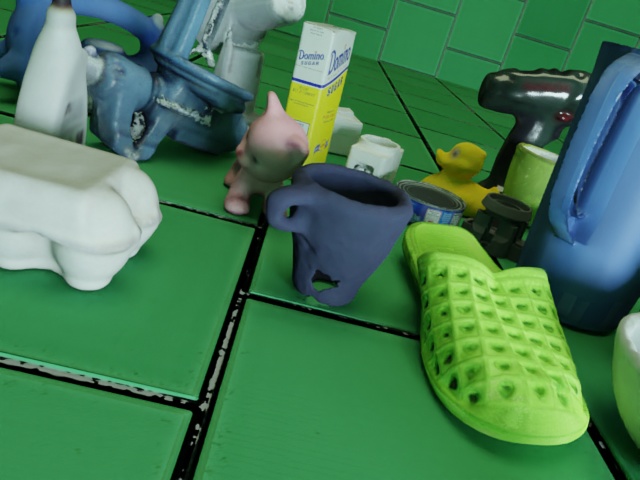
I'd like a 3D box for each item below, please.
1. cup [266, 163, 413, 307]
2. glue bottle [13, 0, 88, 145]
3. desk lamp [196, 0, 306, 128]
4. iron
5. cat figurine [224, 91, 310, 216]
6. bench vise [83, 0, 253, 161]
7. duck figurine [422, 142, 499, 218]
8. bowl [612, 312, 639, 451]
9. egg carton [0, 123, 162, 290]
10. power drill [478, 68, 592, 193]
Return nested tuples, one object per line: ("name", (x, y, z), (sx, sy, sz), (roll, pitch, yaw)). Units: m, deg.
("cup", (0.004, 0.002, 0.421), (0.118, 0.095, 0.091), (-5, 31, -41))
("glue bottle", (-0.215, -0.130, 0.468), (0.037, 0.173, 0.078), (15, 23, -4))
("desk lamp", (-0.099, -0.256, 0.780), (0.118, 0.213, 0.202), (-5, 31, -41))
("iron", (-0.264, -0.238, 0.719), (0.259, 0.141, 0.118), (-1, 29, -35))
("cat figurine", (-0.050, -0.086, 0.552), (0.067, 0.118, 0.127), (10, 24, -16))
("bench vise", (-0.142, -0.191, 0.595), (0.121, 0.220, 0.208), (25, 25, 19))
("duck figurine", (0.188, -0.082, 0.747), (0.104, 0.086, 0.078), (22, 24, 13))
("bowl", (0.252, 0.119, 0.351), (0.167, 0.075, 0.167), (14, 23, -6))
("egg carton", (-0.187, -0.025, 0.385), (0.150, 0.069, 0.107), (15, 23, -4))
("power drill", (0.331, -0.152, 0.842), (0.229, 0.208, 0.075), (16, 23, -2))
